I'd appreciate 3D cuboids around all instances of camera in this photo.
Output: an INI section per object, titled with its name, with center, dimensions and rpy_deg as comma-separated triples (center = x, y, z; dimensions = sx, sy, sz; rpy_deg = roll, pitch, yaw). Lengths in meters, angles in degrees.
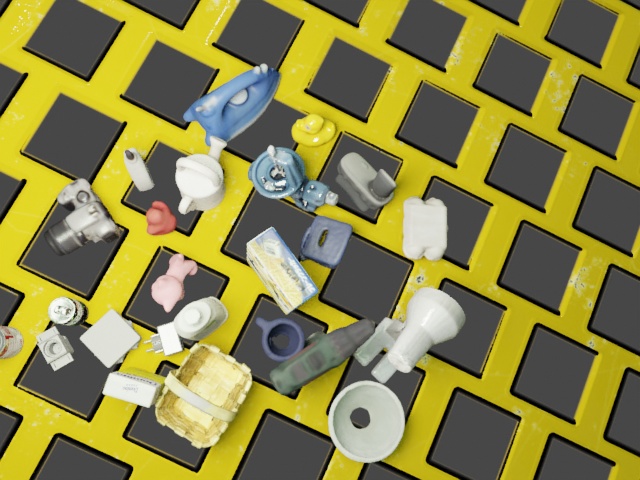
[camera]
center = -0.522, -0.041, 1.221
dimensions = 0.137, 0.100, 0.143
rpy_deg = -34, 86, -12

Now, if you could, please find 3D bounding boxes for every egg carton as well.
[egg carton]
center = 0.245, -0.027, 1.343
dimensions = 0.107, 0.069, 0.150
rpy_deg = 3, 79, -7

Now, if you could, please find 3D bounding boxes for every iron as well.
[iron]
center = -0.185, -0.335, 1.302
dimensions = 0.258, 0.141, 0.118
rpy_deg = -41, 87, -13

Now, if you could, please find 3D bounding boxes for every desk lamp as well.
[desk lamp]
center = 0.191, 0.209, 1.218
dimensions = 0.118, 0.213, 0.203
rpy_deg = 43, 77, 2

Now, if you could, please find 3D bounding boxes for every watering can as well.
[watering can]
center = -0.256, -0.141, 1.229
dimensions = 0.101, 0.194, 0.173
rpy_deg = 5, 79, -7

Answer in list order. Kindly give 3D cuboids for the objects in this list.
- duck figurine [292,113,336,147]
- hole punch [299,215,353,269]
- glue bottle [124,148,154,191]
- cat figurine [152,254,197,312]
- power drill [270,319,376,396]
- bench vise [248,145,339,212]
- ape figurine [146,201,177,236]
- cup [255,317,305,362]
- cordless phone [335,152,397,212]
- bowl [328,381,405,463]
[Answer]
[duck figurine]
center = -0.012, -0.266, 1.342
dimensions = 0.104, 0.086, 0.077
rpy_deg = -4, 80, -8
[hole punch]
center = 0.012, 0.005, 1.293
dimensions = 0.101, 0.091, 0.109
rpy_deg = 23, 77, -3
[glue bottle]
center = -0.394, -0.162, 1.224
dimensions = 0.037, 0.173, 0.078
rpy_deg = -22, 83, -11
[cat figurine]
center = -0.315, 0.088, 1.218
dimensions = 0.067, 0.117, 0.128
rpy_deg = 22, 78, -3
[power drill]
center = 0.000, 0.236, 1.189
dimensions = 0.230, 0.208, 0.075
rpy_deg = -33, 85, -12
[bench vise]
center = -0.054, -0.147, 1.246
dimensions = 0.207, 0.219, 0.121
rpy_deg = 7, 79, -6
[ape figurine]
center = -0.354, -0.047, 1.251
dimensions = 0.076, 0.092, 0.078
rpy_deg = 32, 77, -1
[cup]
center = -0.093, 0.209, 1.239
dimensions = 0.118, 0.095, 0.092
rpy_deg = 37, 77, 0
[cordless phone]
center = 0.112, -0.147, 1.287
dimensions = 0.147, 0.185, 0.094
rpy_deg = 45, 77, 2
[bowl]
center = 0.095, 0.390, 1.243
dimensions = 0.167, 0.074, 0.167
rpy_deg = 1, 80, -8
